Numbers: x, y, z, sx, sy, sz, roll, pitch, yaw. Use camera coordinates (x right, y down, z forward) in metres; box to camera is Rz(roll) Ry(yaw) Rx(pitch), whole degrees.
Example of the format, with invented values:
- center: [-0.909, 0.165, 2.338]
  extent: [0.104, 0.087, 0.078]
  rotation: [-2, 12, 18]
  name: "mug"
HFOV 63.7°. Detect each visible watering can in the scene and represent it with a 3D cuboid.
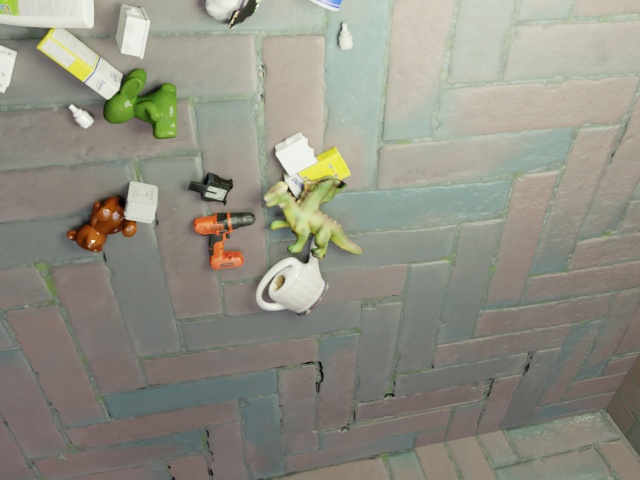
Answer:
- center: [-0.055, 0.122, 1.708]
  extent: [0.346, 0.106, 0.221]
  rotation: [-45, 127, 8]
  name: "watering can"

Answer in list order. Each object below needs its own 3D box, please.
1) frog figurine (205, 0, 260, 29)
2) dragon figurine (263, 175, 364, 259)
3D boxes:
- center: [-0.216, -0.562, 1.144]
  extent: [0.160, 0.125, 0.135]
  rotation: [40, 124, 3]
  name: "frog figurine"
- center: [0.005, -0.077, 1.526]
  extent: [0.409, 0.125, 0.238]
  rotation: [9, 123, -31]
  name: "dragon figurine"
